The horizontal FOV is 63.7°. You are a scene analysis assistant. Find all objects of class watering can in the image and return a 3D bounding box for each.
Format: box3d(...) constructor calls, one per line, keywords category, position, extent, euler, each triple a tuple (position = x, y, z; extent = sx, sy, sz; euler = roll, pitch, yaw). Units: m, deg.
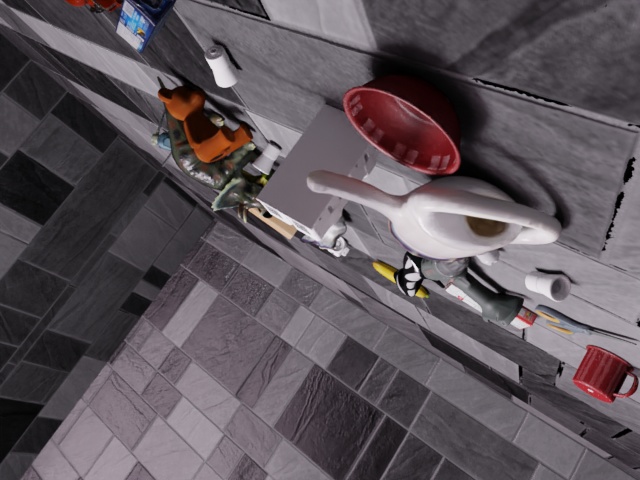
box3d(category="watering can", position=(0.148, -0.038, 0.722), extent=(0.347, 0.105, 0.222), euler=(11, 171, -3))

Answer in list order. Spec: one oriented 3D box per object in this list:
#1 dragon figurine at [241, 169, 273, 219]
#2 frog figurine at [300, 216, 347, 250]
box3d(category="dragon figurine", position=(-0.155, -0.136, 1.492), extent=(0.412, 0.122, 0.241), euler=(38, 179, 7))
box3d(category="frog figurine", position=(0.004, -0.068, 1.342), extent=(0.139, 0.123, 0.156), euler=(35, 137, 51))
